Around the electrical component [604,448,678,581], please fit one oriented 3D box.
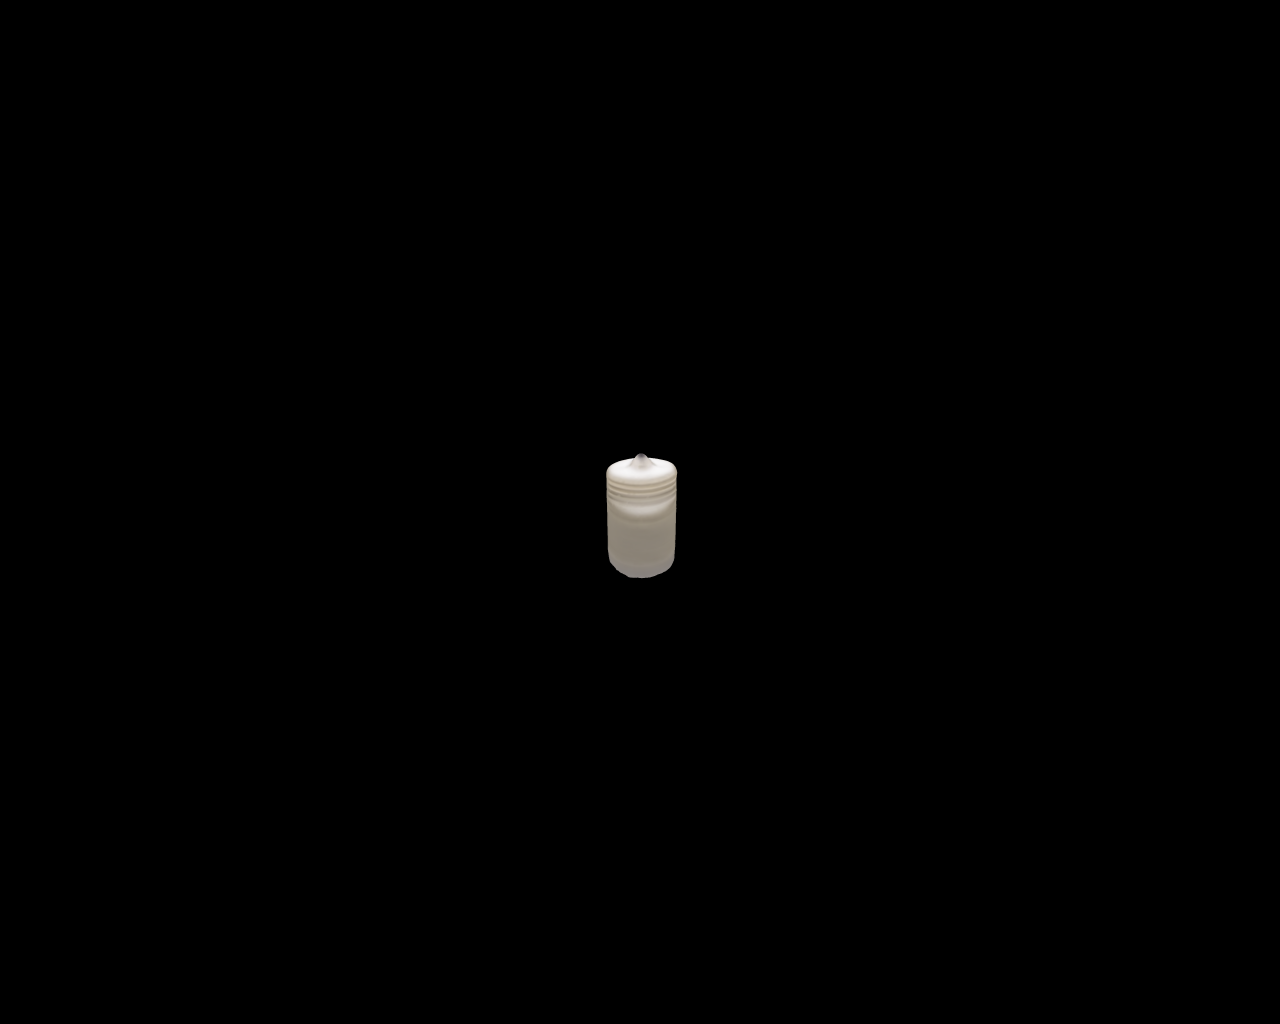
[{"bbox_3d":[0.001,-0.003,0.650,0.043,0.080,0.043,0,37,0],"label":"electrical component"}]
